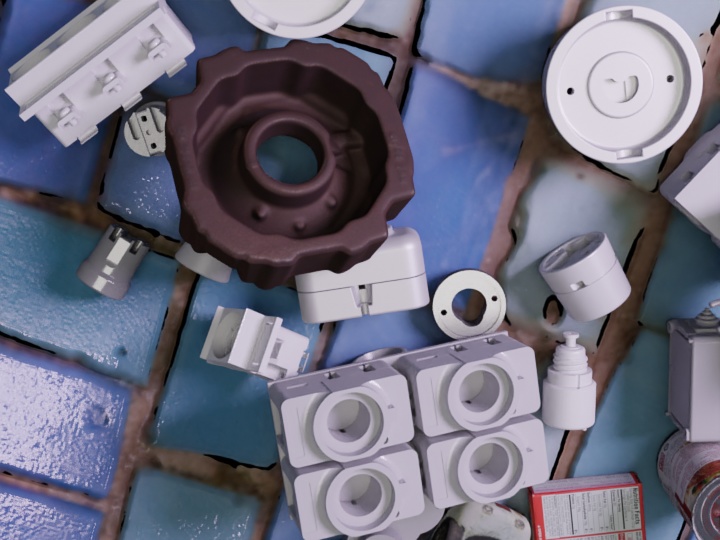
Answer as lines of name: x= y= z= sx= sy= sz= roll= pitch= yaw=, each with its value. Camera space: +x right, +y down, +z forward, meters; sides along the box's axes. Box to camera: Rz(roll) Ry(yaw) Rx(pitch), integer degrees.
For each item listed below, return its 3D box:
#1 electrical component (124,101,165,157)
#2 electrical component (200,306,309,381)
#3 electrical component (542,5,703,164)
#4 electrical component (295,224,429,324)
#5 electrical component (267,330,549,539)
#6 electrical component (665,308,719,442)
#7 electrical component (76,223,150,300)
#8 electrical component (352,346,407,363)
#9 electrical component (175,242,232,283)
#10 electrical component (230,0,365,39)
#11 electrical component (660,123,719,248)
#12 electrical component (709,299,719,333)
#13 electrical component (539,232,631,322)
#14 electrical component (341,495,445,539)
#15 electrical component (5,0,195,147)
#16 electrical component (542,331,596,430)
electrical component: x=-0.150 y=-0.102 z=0.783 sx=0.040 sy=0.046 sz=0.040 roll=0 pitch=102 yaw=0
electrical component: x=-0.077 y=0.057 z=0.803 sx=0.064 sy=0.081 sz=0.042 roll=25 pitch=77 yaw=-32
electrical component: x=0.182 y=-0.133 z=0.768 sx=0.108 sy=0.060 sz=0.108 roll=0 pitch=102 yaw=0
electrical component: x=0.000 y=0.000 z=0.800 sx=0.095 sy=0.053 sz=0.059 roll=-9 pitch=102 yaw=2
electrical component: x=0.037 y=0.118 z=0.775 sx=0.186 sy=0.060 sz=0.105 roll=-11 pitch=101 yaw=-14
electrical component: x=0.270 y=0.075 z=0.811 sx=0.061 sy=0.061 sz=0.096 roll=-2 pitch=102 yaw=1
electrical component: x=-0.184 y=-0.007 z=0.808 sx=0.040 sy=0.040 sz=0.046 roll=32 pitch=94 yaw=-6
electrical component: x=0.021 y=0.092 z=0.824 sx=0.045 sy=0.045 sz=0.055 roll=-15 pitch=102 yaw=3
electrical component: x=-0.104 y=-0.029 z=0.802 sx=0.044 sy=0.044 sz=0.065 roll=27 pitch=96 yaw=-5
electrical component: x=-0.042 y=-0.216 z=0.752 sx=0.108 sy=0.060 sz=0.108 roll=0 pitch=102 yaw=0
electrical component: x=0.322 y=-0.090 z=0.777 sx=0.105 sy=0.060 sz=0.186 roll=41 pitch=99 yaw=-8
electrical component: x=0.279 y=0.021 z=0.741 sx=0.074 sy=0.052 sz=0.138 roll=-19 pitch=101 yaw=5
electrical component: x=0.169 y=0.006 z=0.801 sx=0.055 sy=0.055 sz=0.047 roll=-31 pitch=104 yaw=6
electrical component: x=0.016 y=0.214 z=0.835 sx=0.052 sy=0.073 sz=0.138 roll=33 pitch=100 yaw=-6
electrical component: x=-0.182 y=-0.148 z=0.764 sx=0.121 sy=0.078 sz=0.063 roll=-35 pitch=121 yaw=7
electrical component: x=0.161 y=0.086 z=0.825 sx=0.040 sy=0.040 sz=0.078 roll=0 pitch=102 yaw=0
